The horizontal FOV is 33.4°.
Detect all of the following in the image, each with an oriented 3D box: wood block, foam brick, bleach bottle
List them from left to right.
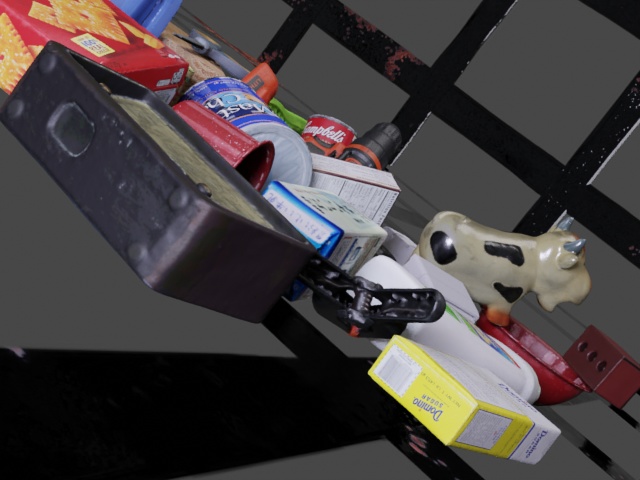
[{"bbox_3d":[-0.175,-0.189,1.229,0.090,0.091,0.206,34,10,-20],"label":"wood block"},{"bbox_3d":[0.132,0.103,1.013,0.250,0.068,0.103,32,10,-43],"label":"bleach bottle"},{"bbox_3d":[0.322,0.142,1.203,0.051,0.053,0.078,34,10,-26],"label":"foam brick"}]

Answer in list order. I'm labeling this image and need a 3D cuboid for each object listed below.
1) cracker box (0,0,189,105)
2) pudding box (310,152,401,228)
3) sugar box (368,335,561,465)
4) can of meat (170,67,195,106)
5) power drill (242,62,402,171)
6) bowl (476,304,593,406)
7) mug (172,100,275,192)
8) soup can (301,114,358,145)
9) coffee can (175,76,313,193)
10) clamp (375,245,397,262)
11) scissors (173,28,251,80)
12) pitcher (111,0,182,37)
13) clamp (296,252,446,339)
[{"bbox_3d":[-0.239,-0.185,0.921,0.214,0.072,0.164,39,23,10],"label":"cracker box"},{"bbox_3d":[0.014,-0.036,1.086,0.113,0.090,0.039,12,31,-28],"label":"pudding box"},{"bbox_3d":[0.121,0.133,0.866,0.093,0.048,0.176,41,7,36],"label":"sugar box"},{"bbox_3d":[-0.182,-0.155,1.050,0.057,0.084,0.102,41,10,22],"label":"can of meat"},{"bbox_3d":[-0.015,-0.118,1.204,0.188,0.057,0.184,36,50,7],"label":"power drill"},{"bbox_3d":[0.231,0.140,1.220,0.162,0.055,0.162,36,9,-7],"label":"bowl"},{"bbox_3d":[-0.103,-0.059,0.889,0.081,0.093,0.117,34,44,14],"label":"mug"},{"bbox_3d":[-0.003,-0.092,1.303,0.068,0.102,0.068,22,-17,7],"label":"soup can"},{"bbox_3d":[-0.080,-0.090,1.045,0.102,0.103,0.140,31,11,-34],"label":"coffee can"},{"bbox_3d":[0.058,0.025,1.205,0.164,0.036,0.210,28,16,-46],"label":"clamp"},{"bbox_3d":[-0.115,-0.202,1.172,0.096,0.016,0.202,37,9,-11],"label":"scissors"},{"bbox_3d":[-0.197,-0.285,1.137,0.149,0.243,0.145,41,7,-4],"label":"pitcher"},{"bbox_3d":[0.041,0.050,0.824,0.120,0.039,0.171,23,-11,15],"label":"clamp"}]
